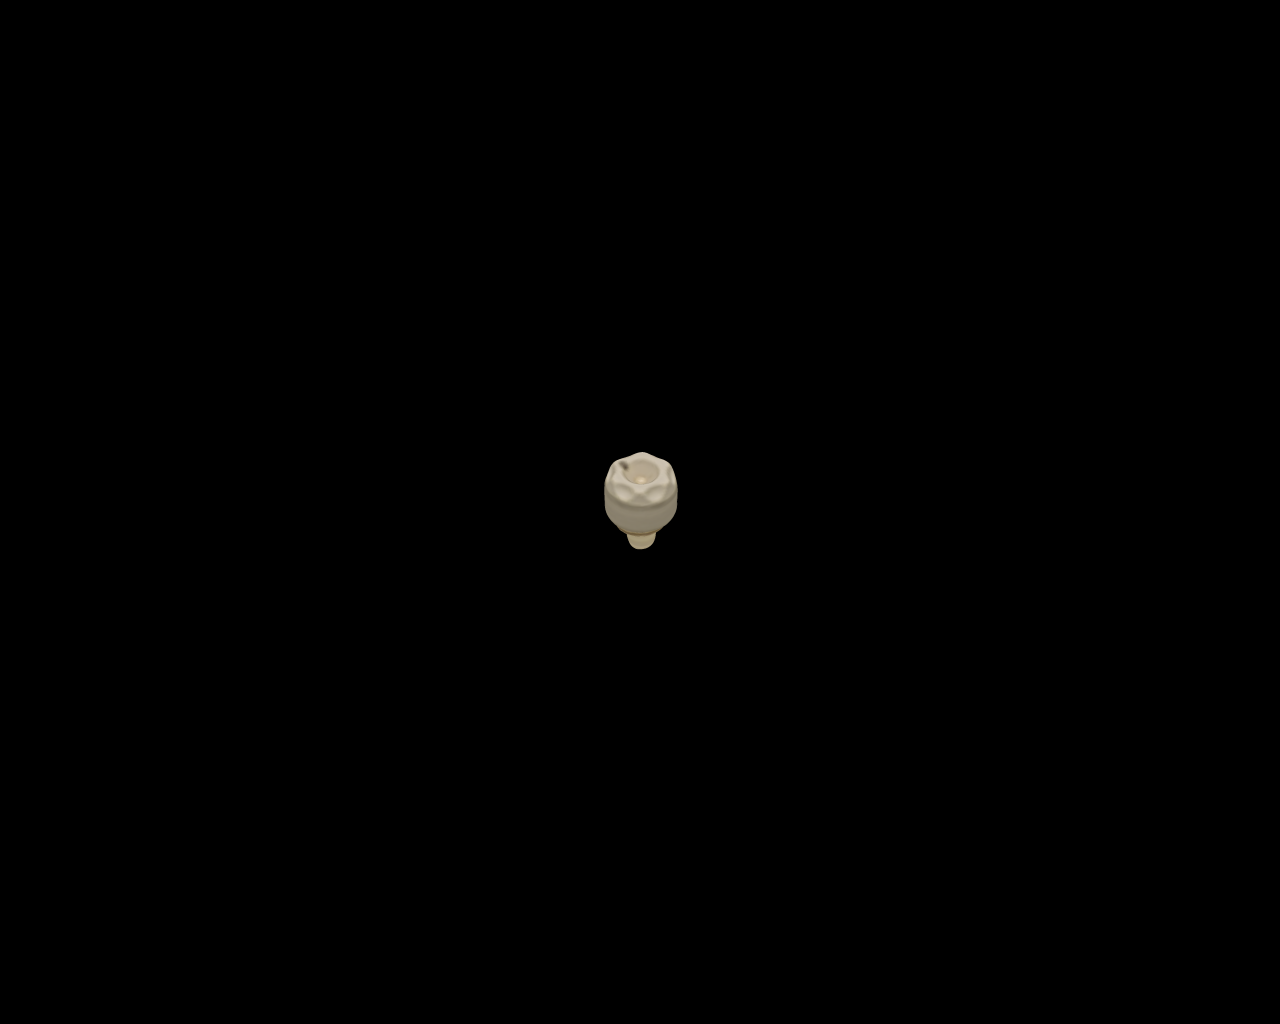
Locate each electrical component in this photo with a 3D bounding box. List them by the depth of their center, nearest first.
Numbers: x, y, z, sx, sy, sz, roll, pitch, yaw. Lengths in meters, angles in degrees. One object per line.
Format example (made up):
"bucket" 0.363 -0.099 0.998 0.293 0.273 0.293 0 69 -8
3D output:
"electrical component" 0.001 -0.003 0.650 0.043 0.062 0.043 0 43 0
